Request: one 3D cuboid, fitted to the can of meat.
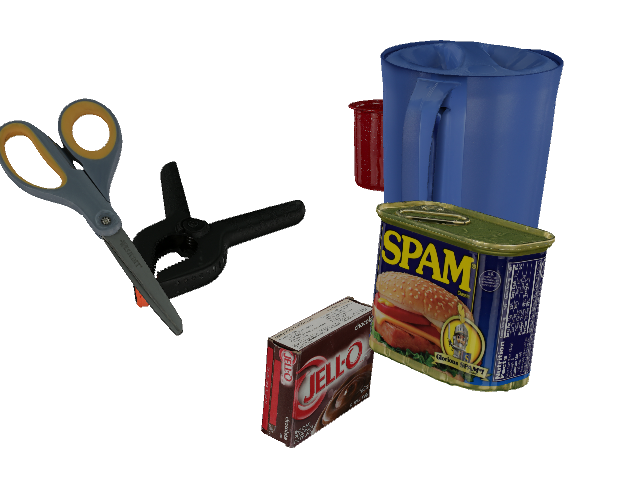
[{"bbox_3d":[0.074,0.029,0.593,0.057,0.084,0.102,-7,18,-40],"label":"can of meat"}]

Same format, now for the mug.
[{"bbox_3d":[0.086,-0.095,1.058,0.117,0.081,0.093,1,14,6],"label":"mug"}]

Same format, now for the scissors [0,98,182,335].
[{"bbox_3d":[-0.140,-0.028,0.744,0.202,0.096,0.016,38,-25,14],"label":"scissors"}]

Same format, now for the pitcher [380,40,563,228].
[{"bbox_3d":[0.104,-0.026,0.816,0.149,0.243,0.145,-7,22,-19],"label":"pitcher"}]

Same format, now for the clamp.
[{"bbox_3d":[-0.134,-0.008,1.063,0.165,0.036,0.209,21,40,21],"label":"clamp"}]

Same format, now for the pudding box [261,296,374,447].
[{"bbox_3d":[0.000,0.106,0.885,0.039,0.090,0.113,21,29,30],"label":"pudding box"}]
